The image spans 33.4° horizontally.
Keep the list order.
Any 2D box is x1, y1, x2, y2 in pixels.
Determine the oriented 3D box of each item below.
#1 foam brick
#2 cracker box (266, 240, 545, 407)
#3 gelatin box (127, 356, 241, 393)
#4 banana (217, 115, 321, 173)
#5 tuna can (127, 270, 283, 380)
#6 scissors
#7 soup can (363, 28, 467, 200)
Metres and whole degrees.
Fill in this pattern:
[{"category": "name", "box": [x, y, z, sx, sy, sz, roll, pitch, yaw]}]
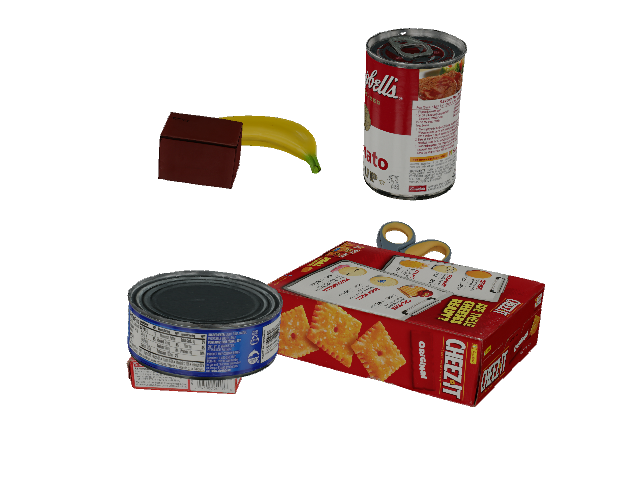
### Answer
[{"category": "foam brick", "box": [-0.120, -0.091, 1.078, 0.078, 0.051, 0.053, 8, 34, 1]}, {"category": "cracker box", "box": [0.075, 0.071, 0.977, 0.214, 0.072, 0.163, 13, 21, 27]}, {"category": "gelatin box", "box": [-0.105, 0.094, 0.875, 0.089, 0.030, 0.073, 2, 22, 9]}, {"category": "banana", "box": [-0.086, -0.124, 1.287, 0.198, 0.037, 0.069, 8, 40, 15]}, {"category": "tuna can", "box": [-0.064, 0.046, 0.595, 0.086, 0.034, 0.086, 4, 17, -2]}, {"category": "scissors", "box": [0.060, 0.020, 1.197, 0.201, 0.016, 0.096, -12, 42, -35]}, {"category": "soup can", "box": [0.064, -0.088, 0.742, 0.068, 0.102, 0.068, 0, 31, 0]}]
